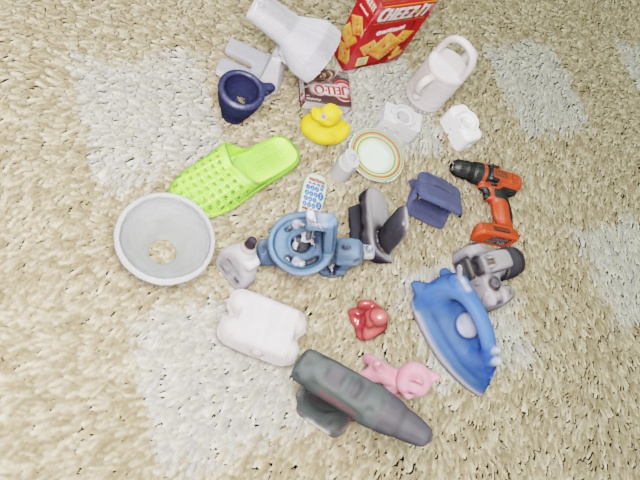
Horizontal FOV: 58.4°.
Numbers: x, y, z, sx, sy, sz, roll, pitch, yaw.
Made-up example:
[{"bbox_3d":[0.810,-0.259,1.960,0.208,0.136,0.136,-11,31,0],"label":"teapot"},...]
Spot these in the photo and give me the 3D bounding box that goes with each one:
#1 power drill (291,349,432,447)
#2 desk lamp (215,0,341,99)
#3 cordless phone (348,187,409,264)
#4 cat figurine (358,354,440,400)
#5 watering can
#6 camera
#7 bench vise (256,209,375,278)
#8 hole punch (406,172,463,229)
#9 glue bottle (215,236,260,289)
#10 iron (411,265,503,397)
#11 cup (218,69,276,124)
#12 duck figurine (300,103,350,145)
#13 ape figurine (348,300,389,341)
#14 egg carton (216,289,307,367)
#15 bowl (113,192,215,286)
[{"bbox_3d":[0.046,0.266,0.929,0.230,0.208,0.076,34,62,-5],"label":"power drill"},{"bbox_3d":[-0.084,-0.377,1.132,0.203,0.213,0.118,22,63,-11],"label":"desk lamp"},{"bbox_3d":[0.128,-0.044,1.097,0.094,0.184,0.147,1,69,-20],"label":"cordless phone"},{"bbox_3d":[0.143,0.245,1.026,0.128,0.117,0.067,26,63,-9],"label":"cat figurine"},{"bbox_3d":[0.284,-0.386,1.287,0.101,0.193,0.173,33,62,-5],"label":"watering can"},{"bbox_3d":[0.369,0.068,1.192,0.137,0.100,0.143,-11,74,-24],"label":"camera"},{"bbox_3d":[0.006,-0.007,1.016,0.208,0.219,0.121,-12,74,-24],"label":"bench vise"},{"bbox_3d":[0.245,-0.095,1.215,0.109,0.091,0.101,23,63,-11],"label":"hole punch"},{"bbox_3d":[-0.132,0.031,0.975,0.037,0.173,0.078,-36,85,-28],"label":"glue bottle"},{"bbox_3d":[0.284,0.171,1.096,0.119,0.141,0.258,-21,78,-26],"label":"iron"},{"bbox_3d":[-0.151,-0.277,1.135,0.118,0.094,0.091,-17,76,-26],"label":"cup"},{"bbox_3d":[0.019,-0.249,1.194,0.105,0.086,0.077,11,66,-16],"label":"duck figurine"},{"bbox_3d":[0.097,0.148,1.062,0.076,0.092,0.078,25,63,-10],"label":"ape figurine"},{"bbox_3d":[-0.100,0.154,0.997,0.150,0.069,0.107,22,63,-11],"label":"egg carton"},{"bbox_3d":[-0.269,0.007,0.988,0.168,0.074,0.167,8,67,-18],"label":"bowl"}]
